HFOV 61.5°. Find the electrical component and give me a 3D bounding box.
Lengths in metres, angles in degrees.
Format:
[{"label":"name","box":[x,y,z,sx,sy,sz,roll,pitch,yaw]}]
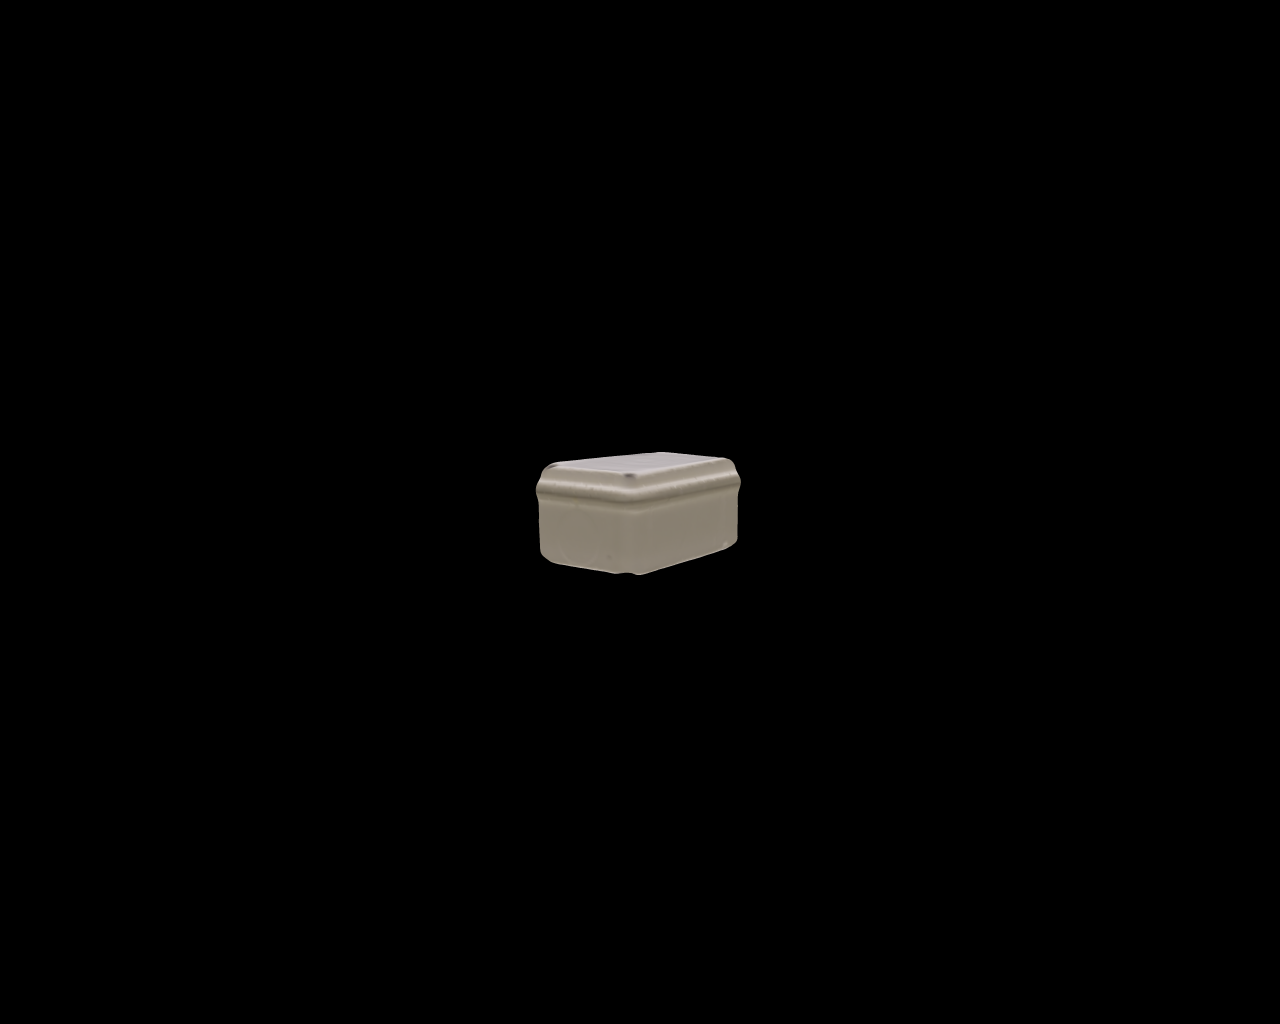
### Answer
[{"label":"electrical component","box":[0.001,-0.003,0.650,0.078,0.057,0.113,7,12,39]}]
